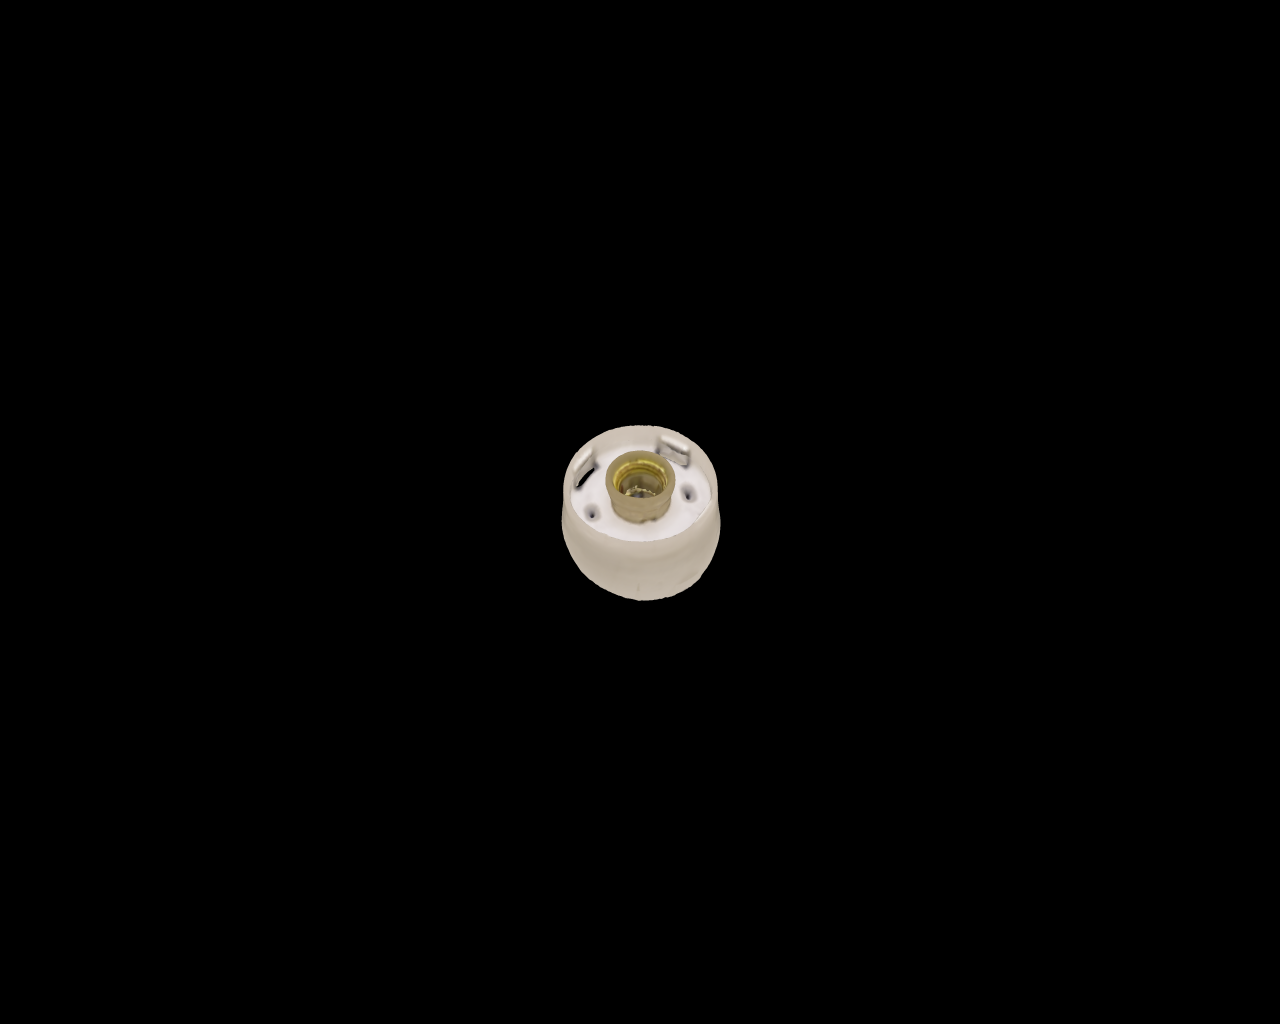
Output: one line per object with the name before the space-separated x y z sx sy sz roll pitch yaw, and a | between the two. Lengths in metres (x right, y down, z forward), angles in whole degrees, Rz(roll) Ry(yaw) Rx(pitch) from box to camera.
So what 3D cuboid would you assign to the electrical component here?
electrical component | 0.001 -0.003 0.650 0.099 0.099 0.064 0 -36 0
